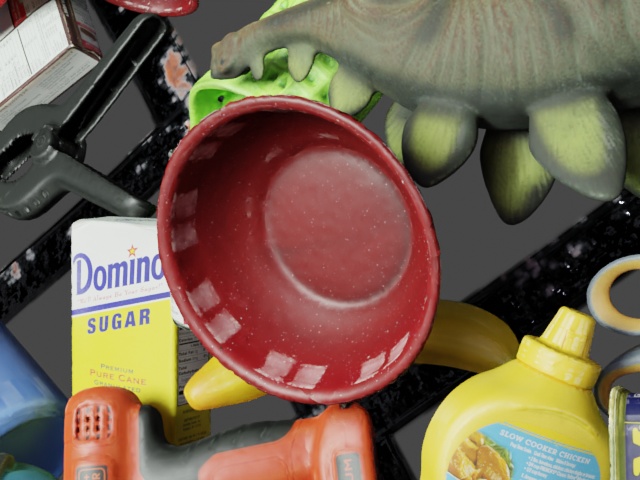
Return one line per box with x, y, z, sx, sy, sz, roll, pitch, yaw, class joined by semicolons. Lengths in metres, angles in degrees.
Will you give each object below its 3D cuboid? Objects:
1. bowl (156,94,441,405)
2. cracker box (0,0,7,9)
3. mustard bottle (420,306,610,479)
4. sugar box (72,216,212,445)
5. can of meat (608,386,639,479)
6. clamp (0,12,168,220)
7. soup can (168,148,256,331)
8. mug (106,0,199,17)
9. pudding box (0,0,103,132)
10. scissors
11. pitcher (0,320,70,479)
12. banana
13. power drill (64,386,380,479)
-0.004;0.001;0.550;0.162;0.055;0.162;10;111;26;bowl
-0.208;-0.270;0.778;0.214;0.072;0.164;-28;41;44;cracker box
0.094;0.125;0.537;0.096;0.058;0.192;20;95;-10;mustard bottle
-0.116;0.074;0.690;0.093;0.048;0.176;3;97;34;sugar box
0.182;0.120;0.498;0.084;0.057;0.102;-2;83;22;can of meat
-0.191;-0.078;0.800;0.210;0.036;0.164;-10;64;36;clamp
-0.054;-0.002;0.626;0.069;0.068;0.102;9;103;34;soup can
-0.128;-0.215;0.770;0.117;0.093;0.081;-5;69;59;mug
-0.231;-0.151;0.845;0.114;0.039;0.090;-33;64;25;pudding box
0.219;0.023;0.526;0.202;0.016;0.096;-33;67;23;scissors
-0.287;0.099;0.779;0.243;0.149;0.145;37;83;30;pitcher
0.024;0.062;0.595;0.198;0.069;0.037;-4;119;4;banana
-0.056;0.167;0.599;0.187;0.057;0.184;-6;71;3;power drill
